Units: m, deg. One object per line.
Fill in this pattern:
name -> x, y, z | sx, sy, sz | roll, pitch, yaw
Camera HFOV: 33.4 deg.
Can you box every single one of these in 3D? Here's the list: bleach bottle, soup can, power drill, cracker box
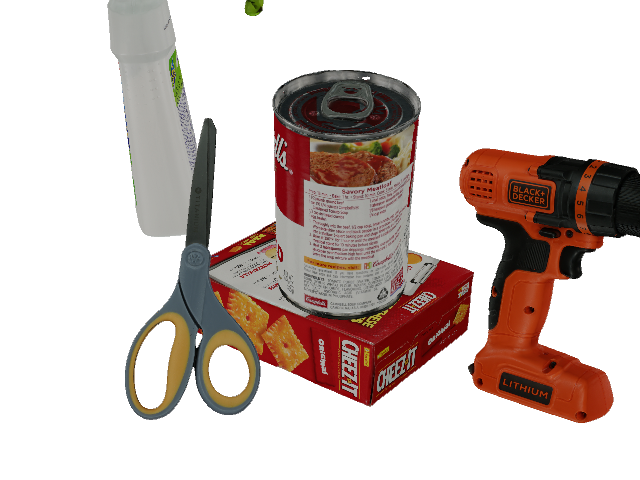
bleach bottle -> -0.148, -0.129, 0.953 | 0.068, 0.251, 0.102 | -6, 37, -2
soup can -> 0.012, -0.022, 0.512 | 0.068, 0.102, 0.068 | 0, 34, 0
power drill -> 0.182, 0.032, 0.774 | 0.185, 0.188, 0.057 | 15, 19, 39
cracker box -> 0.006, 0.056, 0.976 | 0.214, 0.072, 0.163 | 19, 32, 33

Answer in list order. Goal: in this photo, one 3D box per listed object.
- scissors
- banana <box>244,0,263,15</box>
scissors -> -0.066, 0.026, 0.702 | 0.096, 0.201, 0.016 | 20, -10, 0
banana -> -0.104, -0.194, 0.682 | 0.198, 0.069, 0.037 | 19, -34, 29
